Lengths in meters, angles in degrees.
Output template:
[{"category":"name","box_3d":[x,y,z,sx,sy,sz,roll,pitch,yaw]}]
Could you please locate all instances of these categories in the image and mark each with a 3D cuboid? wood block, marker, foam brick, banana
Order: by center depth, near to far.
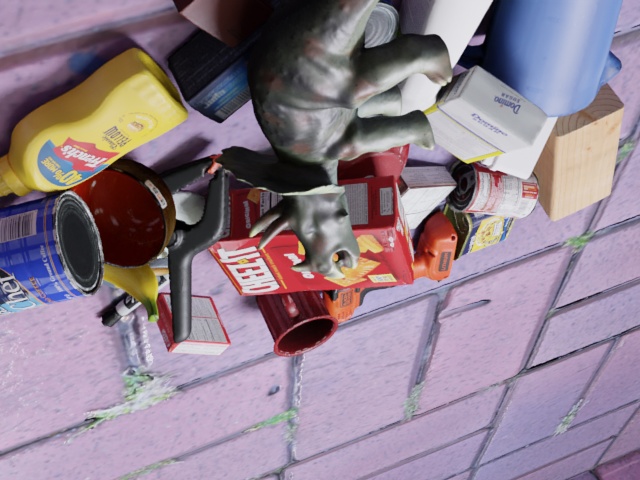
[{"category":"foam brick","box_3d":[-0.087,-0.210,0.907,0.053,0.051,0.078,-36,150,18]},{"category":"banana","box_3d":[-0.247,0.027,1.100,0.198,0.069,0.037,15,129,9]},{"category":"marker","box_3d":[-0.217,0.067,1.281,0.121,0.020,0.020,-37,150,17]},{"category":"wood block","box_3d":[0.311,-0.122,1.338,0.090,0.091,0.206,-25,151,-3]}]

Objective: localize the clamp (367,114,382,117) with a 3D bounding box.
[{"category":"clamp","box_3d":[-0.013,-0.144,1.071,0.120,0.039,0.171,-15,147,34]}]

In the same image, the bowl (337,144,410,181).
[{"category":"bowl","box_3d":[0.042,-0.088,1.208,0.162,0.055,0.162,-21,150,-13]}]

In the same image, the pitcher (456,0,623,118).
[{"category":"pitcher","box_3d":[0.226,-0.247,1.044,0.149,0.145,0.243,-32,151,-23]}]

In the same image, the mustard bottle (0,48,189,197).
[{"category":"mustard bottle","box_3d":[-0.221,-0.095,0.975,0.192,0.058,0.096,-30,155,7]}]

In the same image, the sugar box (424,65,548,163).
[{"category":"sugar box","box_3d":[0.160,-0.129,1.118,0.048,0.093,0.176,-59,-169,-10]}]

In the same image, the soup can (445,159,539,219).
[{"category":"soup can","box_3d":[0.219,-0.064,1.359,0.102,0.068,0.069,6,139,-27]}]

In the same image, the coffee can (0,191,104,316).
[{"category":"coffee can","box_3d":[-0.291,0.018,1.016,0.140,0.103,0.102,-13,153,10]}]

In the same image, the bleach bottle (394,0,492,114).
[{"category":"bleach bottle","box_3d":[0.106,-0.208,1.043,0.068,0.102,0.251,1,152,-13]}]

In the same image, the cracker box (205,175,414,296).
[{"category":"cracker box","box_3d":[-0.008,0.001,1.208,0.214,0.072,0.164,-5,155,10]}]

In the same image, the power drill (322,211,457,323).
[{"category":"power drill","box_3d":[0.087,0.024,1.427,0.187,0.057,0.184,-17,146,-14]}]

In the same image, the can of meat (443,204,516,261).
[{"category":"can of meat","box_3d":[0.215,-0.027,1.449,0.083,0.057,0.102,-19,151,-19]}]

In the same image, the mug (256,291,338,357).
[{"category":"mug","box_3d":[-0.036,0.091,1.403,0.093,0.081,0.117,-28,151,1]}]

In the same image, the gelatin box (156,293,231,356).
[{"category":"gelatin box","box_3d":[-0.162,0.106,1.333,0.089,0.073,0.030,9,135,-47]}]

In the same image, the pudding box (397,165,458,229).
[{"category":"pudding box","box_3d":[0.106,-0.051,1.324,0.113,0.039,0.090,-8,147,-51]}]

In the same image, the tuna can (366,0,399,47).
[{"category":"tuna can","box_3d":[0.033,-0.208,1.027,0.086,0.034,0.086,-20,151,-12]}]

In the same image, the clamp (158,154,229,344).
[{"category":"clamp","box_3d":[-0.154,0.001,1.131,0.210,0.164,0.036,-46,-172,17]}]

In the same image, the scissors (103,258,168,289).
[{"category":"scissors","box_3d":[-0.263,0.046,1.208,0.201,0.016,0.096,-8,165,-8]}]
